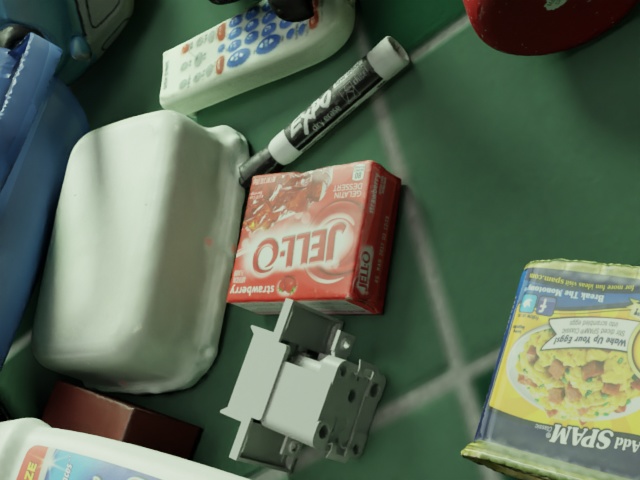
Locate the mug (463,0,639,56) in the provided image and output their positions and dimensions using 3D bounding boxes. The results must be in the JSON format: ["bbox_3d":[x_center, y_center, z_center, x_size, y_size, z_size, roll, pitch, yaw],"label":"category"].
[{"bbox_3d":[0.110,-0.141,0.482,0.117,0.093,0.081,-12,63,-1],"label":"mug"}]

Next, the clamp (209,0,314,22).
[{"bbox_3d":[-0.017,-0.160,0.596,0.210,0.036,0.164,4,38,49],"label":"clamp"}]

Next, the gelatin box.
[{"bbox_3d":[-0.004,0.001,0.554,0.089,0.030,0.073,-4,69,42],"label":"gelatin box"}]

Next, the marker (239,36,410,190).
[{"bbox_3d":[-0.001,-0.067,0.591,0.121,0.020,0.020,-39,49,24],"label":"marker"}]

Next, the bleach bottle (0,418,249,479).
[{"bbox_3d":[-0.098,0.146,0.495,0.251,0.068,0.102,9,65,26],"label":"bleach bottle"}]

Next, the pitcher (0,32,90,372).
[{"bbox_3d":[-0.220,-0.008,0.635,0.145,0.149,0.242,-6,42,7],"label":"pitcher"}]

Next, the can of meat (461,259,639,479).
[{"bbox_3d":[0.113,0.056,0.401,0.102,0.057,0.084,7,74,44],"label":"can of meat"}]

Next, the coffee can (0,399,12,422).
[{"bbox_3d":[-0.238,0.133,0.662,0.140,0.102,0.103,40,100,46],"label":"coffee can"}]

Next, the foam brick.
[{"bbox_3d":[-0.114,0.114,0.591,0.078,0.052,0.051,9,78,44],"label":"foam brick"}]
